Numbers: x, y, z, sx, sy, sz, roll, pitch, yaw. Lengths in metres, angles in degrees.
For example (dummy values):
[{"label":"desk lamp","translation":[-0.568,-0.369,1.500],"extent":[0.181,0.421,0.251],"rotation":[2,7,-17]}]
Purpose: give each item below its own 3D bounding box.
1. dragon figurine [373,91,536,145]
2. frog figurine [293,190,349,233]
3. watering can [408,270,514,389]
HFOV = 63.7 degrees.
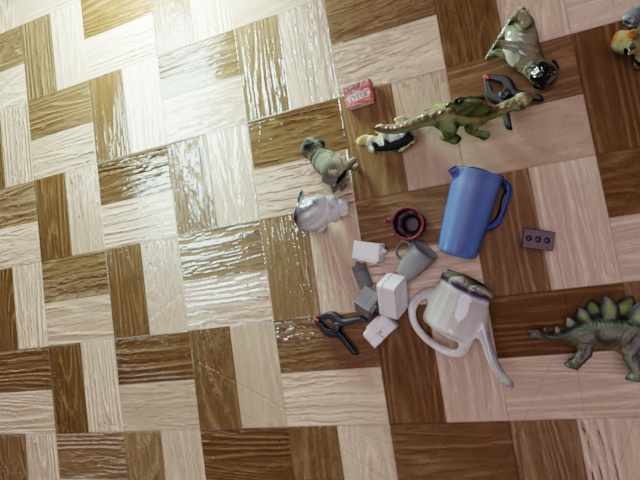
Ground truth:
[{"label":"dragon figurine","translation":[0.351,-0.336,1.347],"extent":[0.410,0.241,0.123],"rotation":[-7,83,1]},{"label":"frog figurine","translation":[0.005,-0.079,1.563],"extent":[0.160,0.125,0.134],"rotation":[13,126,13]},{"label":"watering can","translation":[0.395,0.219,1.380],"extent":[0.351,0.103,0.223],"rotation":[29,101,37]}]
